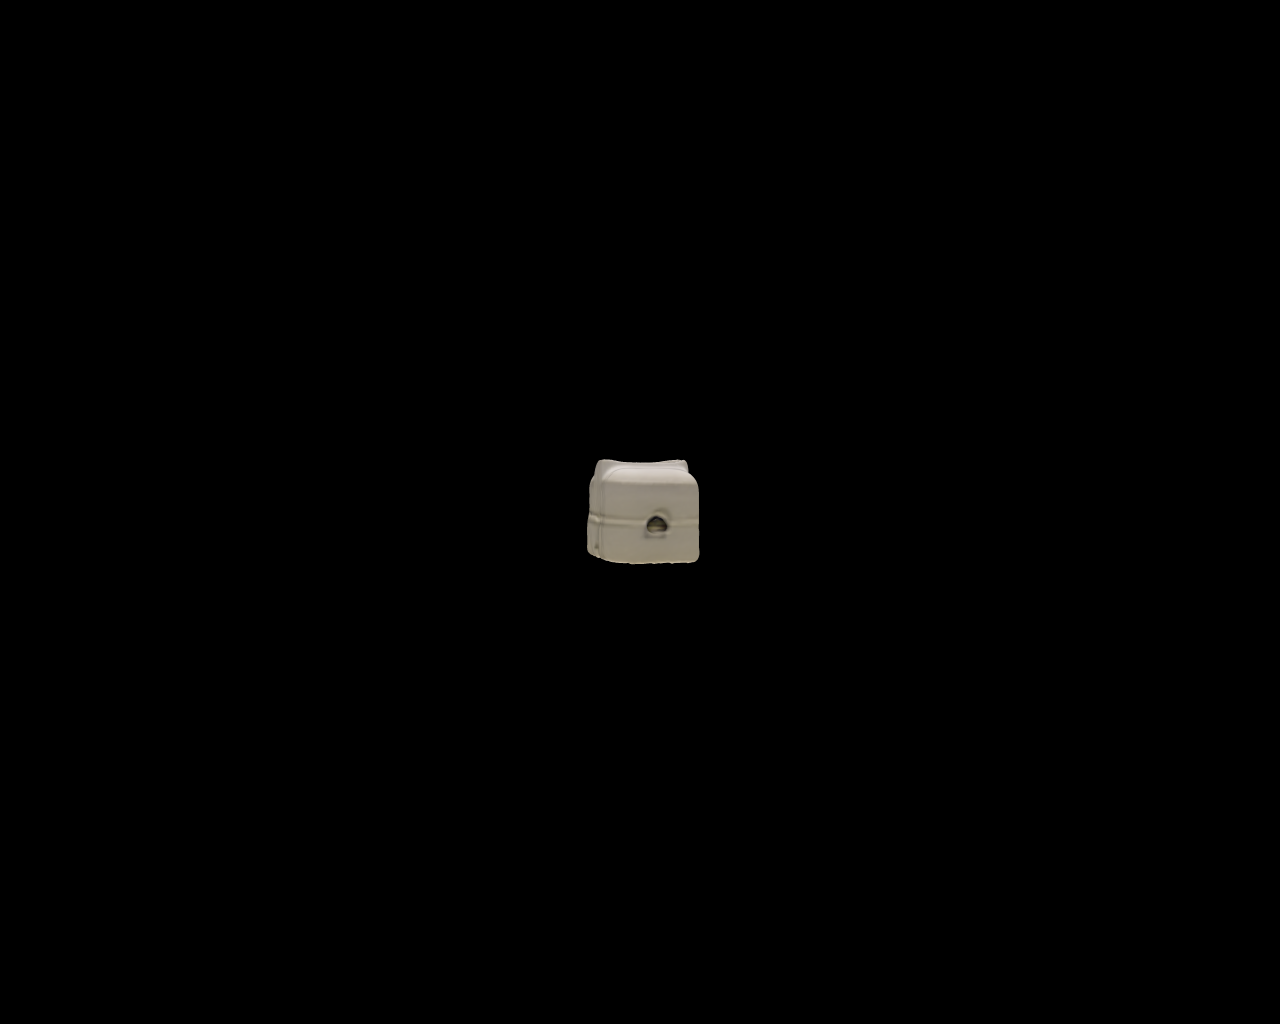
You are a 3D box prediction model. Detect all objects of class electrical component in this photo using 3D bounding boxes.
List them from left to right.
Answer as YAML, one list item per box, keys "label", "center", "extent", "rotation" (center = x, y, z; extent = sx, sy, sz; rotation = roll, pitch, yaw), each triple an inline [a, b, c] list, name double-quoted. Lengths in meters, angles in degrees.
- label: "electrical component"
  center: [0.001, -0.003, 0.650]
  extent: [0.054, 0.059, 0.095]
  rotation: [0, 3, -11]
